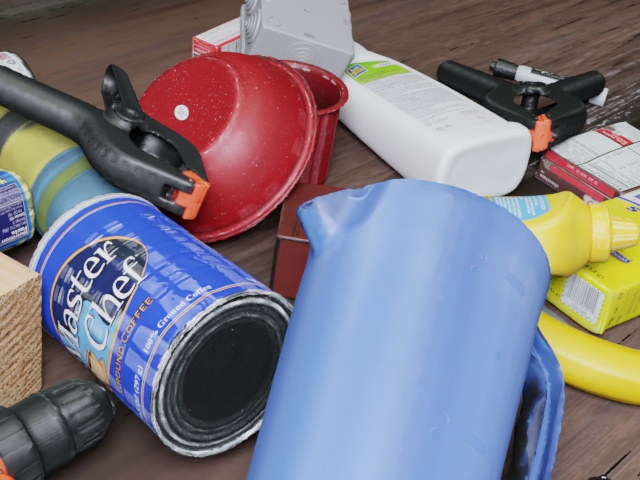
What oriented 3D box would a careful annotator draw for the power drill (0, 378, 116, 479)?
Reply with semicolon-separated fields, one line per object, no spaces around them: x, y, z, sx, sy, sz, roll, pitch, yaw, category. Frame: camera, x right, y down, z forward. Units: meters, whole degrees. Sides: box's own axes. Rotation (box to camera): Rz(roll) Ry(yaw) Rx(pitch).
-0.139;0.145;0.498;0.184;0.057;0.188;-29;36;-33;power drill

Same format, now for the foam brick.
-0.005;0.001;0.767;0.053;0.051;0.078;9;34;1;foam brick

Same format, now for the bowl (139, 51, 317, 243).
-0.085;-0.081;0.779;0.162;0.055;0.162;-13;60;23;bowl

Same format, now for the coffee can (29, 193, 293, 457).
-0.092;0.045;0.621;0.102;0.103;0.140;-20;37;-36;coffee can

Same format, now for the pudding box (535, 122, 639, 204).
0.259;-0.060;0.931;0.113;0.039;0.090;-19;43;-32;pudding box

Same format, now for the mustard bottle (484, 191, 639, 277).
0.120;-0.004;0.734;0.191;0.058;0.096;-1;11;6;mustard bottle

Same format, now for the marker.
0.232;-0.162;1.086;0.121;0.020;0.020;19;35;13;marker

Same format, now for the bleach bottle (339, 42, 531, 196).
0.068;-0.121;0.952;0.102;0.068;0.251;-14;39;-29;bleach bottle

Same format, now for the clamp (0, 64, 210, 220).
-0.143;-0.072;0.707;0.120;0.039;0.172;-10;40;-41;clamp

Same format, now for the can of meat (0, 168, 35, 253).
-0.253;-0.015;0.711;0.102;0.057;0.083;14;29;35;can of meat

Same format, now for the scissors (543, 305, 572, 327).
0.088;0.017;0.798;0.096;0.016;0.202;-14;41;-28;scissors

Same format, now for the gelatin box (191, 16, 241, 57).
-0.081;-0.158;0.960;0.030;0.073;0.089;26;38;22;gelatin box

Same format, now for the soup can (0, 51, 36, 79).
-0.281;-0.106;0.839;0.069;0.068;0.102;33;40;30;soup can

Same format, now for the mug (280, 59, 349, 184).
-0.034;-0.084;0.855;0.093;0.081;0.117;23;37;19;mug

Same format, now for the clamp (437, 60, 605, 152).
0.202;-0.127;0.981;0.164;0.036;0.210;1;23;-3;clamp

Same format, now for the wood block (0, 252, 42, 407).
-0.270;0.031;0.624;0.206;0.091;0.090;26;38;21;wood block

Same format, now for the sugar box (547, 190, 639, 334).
0.241;0.009;0.821;0.175;0.048;0.093;-19;43;-33;sugar box

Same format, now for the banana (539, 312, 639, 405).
0.176;0.070;0.718;0.198;0.037;0.069;28;53;20;banana

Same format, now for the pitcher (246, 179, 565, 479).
0.039;0.104;0.528;0.149;0.145;0.242;8;54;15;pitcher
